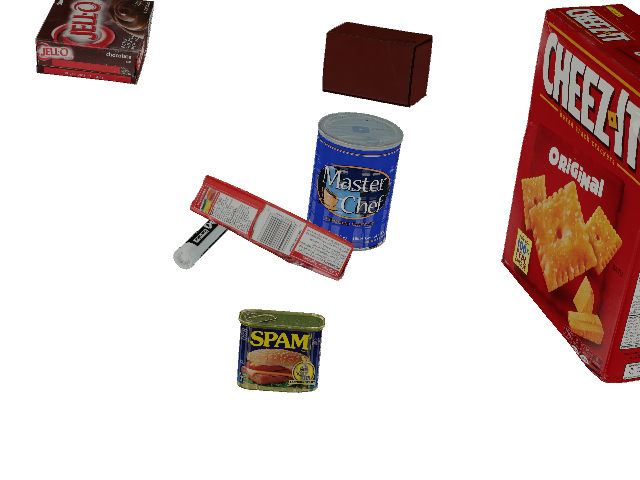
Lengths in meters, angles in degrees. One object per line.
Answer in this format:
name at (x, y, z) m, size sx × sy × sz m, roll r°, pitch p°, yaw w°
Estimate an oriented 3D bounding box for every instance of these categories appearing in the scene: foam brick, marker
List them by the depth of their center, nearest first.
foam brick at (0.046, -0.145, 0.877) m, size 0.078 × 0.051 × 0.052 m, roll 13°, pitch 24°, yaw 19°
marker at (-0.092, -0.012, 0.947) m, size 0.020 × 0.020 × 0.121 m, roll 0°, pitch 28°, yaw 28°

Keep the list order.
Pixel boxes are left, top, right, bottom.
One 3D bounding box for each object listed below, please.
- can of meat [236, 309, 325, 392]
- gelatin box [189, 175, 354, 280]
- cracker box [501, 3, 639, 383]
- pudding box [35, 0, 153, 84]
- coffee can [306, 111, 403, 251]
can of meat at (-0.048, 0.131, 1.262) m, size 0.102 × 0.084 × 0.057 m, roll 4°, pitch 13°, yaw -2°
gelatin box at (-0.032, -0.008, 0.717) m, size 0.089 × 0.030 × 0.073 m, roll 26°, pitch 0°, yaw -42°
cracker box at (0.201, -0.034, 0.741) m, size 0.072 × 0.214 × 0.164 m, roll -7°, pitch 34°, yaw -16°
pudding box at (-0.203, -0.186, 0.968) m, size 0.090 × 0.039 × 0.113 m, roll 7°, pitch 33°, yaw -5°
coffee can at (0.040, -0.073, 1.302) m, size 0.102 × 0.140 × 0.103 m, roll 6°, pitch 28°, yaw -3°
